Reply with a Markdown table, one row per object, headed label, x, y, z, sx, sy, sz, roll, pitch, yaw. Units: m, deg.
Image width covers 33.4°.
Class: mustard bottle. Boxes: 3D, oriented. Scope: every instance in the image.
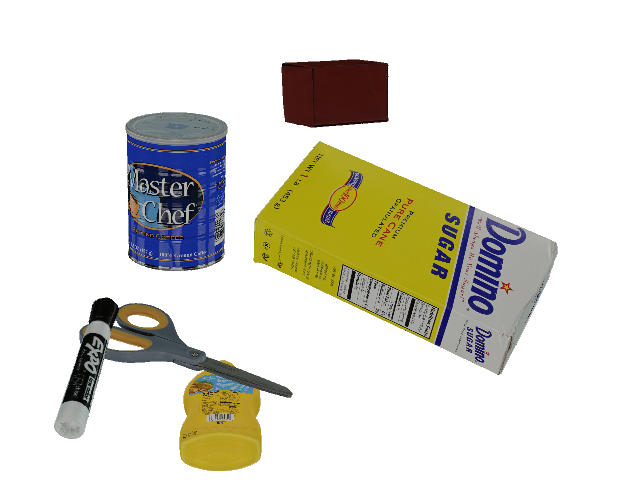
| label | x | y | z | sx | sy | sz | roll | pitch | yaw |
| --- | --- | --- | --- | --- | --- | --- | --- | --- | --- |
| mustard bottle | -0.122 | 0.206 | 1.325 | 0.096 | 0.058 | 0.191 | -2 | 26 | -3 |

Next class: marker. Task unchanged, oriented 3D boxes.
| label | x | y | z | sx | sy | sz | roll | pitch | yaw |
| --- | --- | --- | --- | --- | --- | --- | --- | --- | --- |
| marker | -0.152 | 0.080 | 0.703 | 0.020 | 0.020 | 0.121 | 0 | 37 | 3 |

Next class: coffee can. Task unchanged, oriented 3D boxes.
| label | x | y | z | sx | sy | sz | roll | pitch | yaw |
| --- | --- | --- | --- | --- | --- | --- | --- | --- | --- |
| coffee can | -0.149 | -0.052 | 1.104 | 0.103 | 0.140 | 0.103 | 3 | 21 | -1 |

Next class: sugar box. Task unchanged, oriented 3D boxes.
| label | x | y | z | sx | sy | sz | roll | pitch | yaw |
| --- | --- | --- | --- | --- | --- | --- | --- | --- | --- |
| sugar box | 0.054 | 0.007 | 0.683 | 0.176 | 0.048 | 0.093 | 22 | 48 | 16 |

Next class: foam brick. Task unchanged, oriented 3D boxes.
| label | x | y | z | sx | sy | sz | roll | pitch | yaw |
| --- | --- | --- | --- | --- | --- | --- | --- | --- | --- |
| foam brick | 0.013 | -0.126 | 0.910 | 0.078 | 0.051 | 0.053 | -8 | 16 | -29 |

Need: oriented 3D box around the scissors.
| label | x | y | z | sx | sy | sz | roll | pitch | yaw |
| --- | --- | --- | --- | --- | --- | --- | --- | --- | --- |
| scissors | -0.117 | 0.096 | 0.972 | 0.202 | 0.016 | 0.096 | 10 | 28 | 4 |
